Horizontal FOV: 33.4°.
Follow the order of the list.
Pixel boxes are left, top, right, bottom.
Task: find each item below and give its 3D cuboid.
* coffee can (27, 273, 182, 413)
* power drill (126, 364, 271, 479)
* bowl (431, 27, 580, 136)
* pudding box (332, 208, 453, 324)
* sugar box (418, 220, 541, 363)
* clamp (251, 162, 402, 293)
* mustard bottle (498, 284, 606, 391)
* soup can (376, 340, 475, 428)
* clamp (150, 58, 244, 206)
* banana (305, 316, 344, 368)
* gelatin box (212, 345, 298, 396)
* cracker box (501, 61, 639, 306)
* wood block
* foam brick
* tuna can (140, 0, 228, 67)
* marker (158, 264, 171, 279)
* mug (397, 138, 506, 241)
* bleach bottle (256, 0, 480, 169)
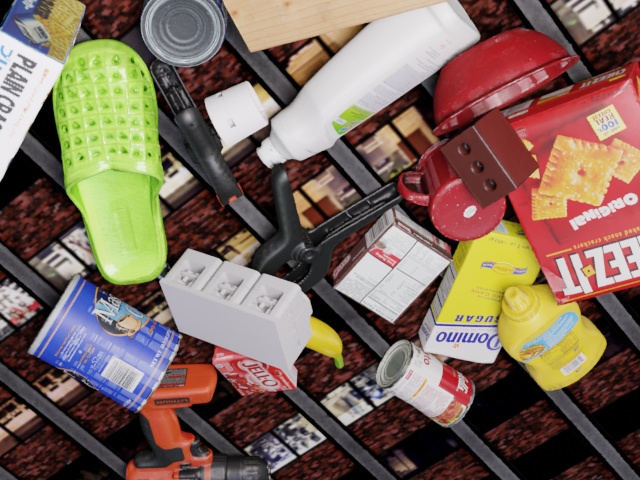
[{"bbox_3d":[-0.242,0.116,1.203,0.140,0.102,0.103,32,115,-11],"label":"coffee can"},{"bbox_3d":[-0.157,0.241,1.321,0.184,0.057,0.188,-3,121,-1],"label":"power drill"},{"bbox_3d":[0.172,-0.164,1.055,0.162,0.162,0.055,-27,87,13],"label":"bowl"},{"bbox_3d":[0.082,0.031,1.215,0.090,0.039,0.114,32,117,-20],"label":"pudding box"},{"bbox_3d":[0.188,0.060,1.232,0.093,0.048,0.176,12,118,-13],"label":"sugar box"},{"bbox_3d":[-0.008,0.001,1.182,0.164,0.036,0.210,2,133,-27],"label":"clamp"},{"bbox_3d":[0.255,0.101,1.217,0.096,0.058,0.191,-39,138,8],"label":"mustard bottle"},{"bbox_3d":[0.126,0.173,1.286,0.102,0.068,0.069,33,114,-20],"label":"soup can"},{"bbox_3d":[-0.119,-0.096,1.085,0.039,0.120,0.171,-27,124,4],"label":"clamp"},{"bbox_3d":[-0.054,0.108,1.256,0.197,0.037,0.070,16,119,-12],"label":"banana"},{"bbox_3d":[-0.076,0.150,1.261,0.073,0.030,0.089,-10,142,18],"label":"gelatin box"},{"bbox_3d":[0.284,-0.053,1.100,0.164,0.072,0.213,-18,106,30],"label":"cracker box"},{"bbox_3d":[0.018,-0.254,0.974,0.206,0.090,0.090,-11,135,19],"label":"wood block"},{"bbox_3d":[0.169,-0.083,1.062,0.078,0.051,0.053,54,139,-1],"label":"foam brick"},{"bbox_3d":[-0.135,-0.216,1.056,0.086,0.034,0.086,-1,121,-2],"label":"tuna can"},{"bbox_3d":[-0.192,0.022,1.207,0.020,0.020,0.121,-35,117,17],"label":"marker"},{"bbox_3d":[0.141,-0.053,1.140,0.117,0.081,0.093,6,121,-7],"label":"mug"},{"bbox_3d":[0.035,-0.156,1.067,0.251,0.068,0.102,-36,159,19],"label":"bleach bottle"}]
